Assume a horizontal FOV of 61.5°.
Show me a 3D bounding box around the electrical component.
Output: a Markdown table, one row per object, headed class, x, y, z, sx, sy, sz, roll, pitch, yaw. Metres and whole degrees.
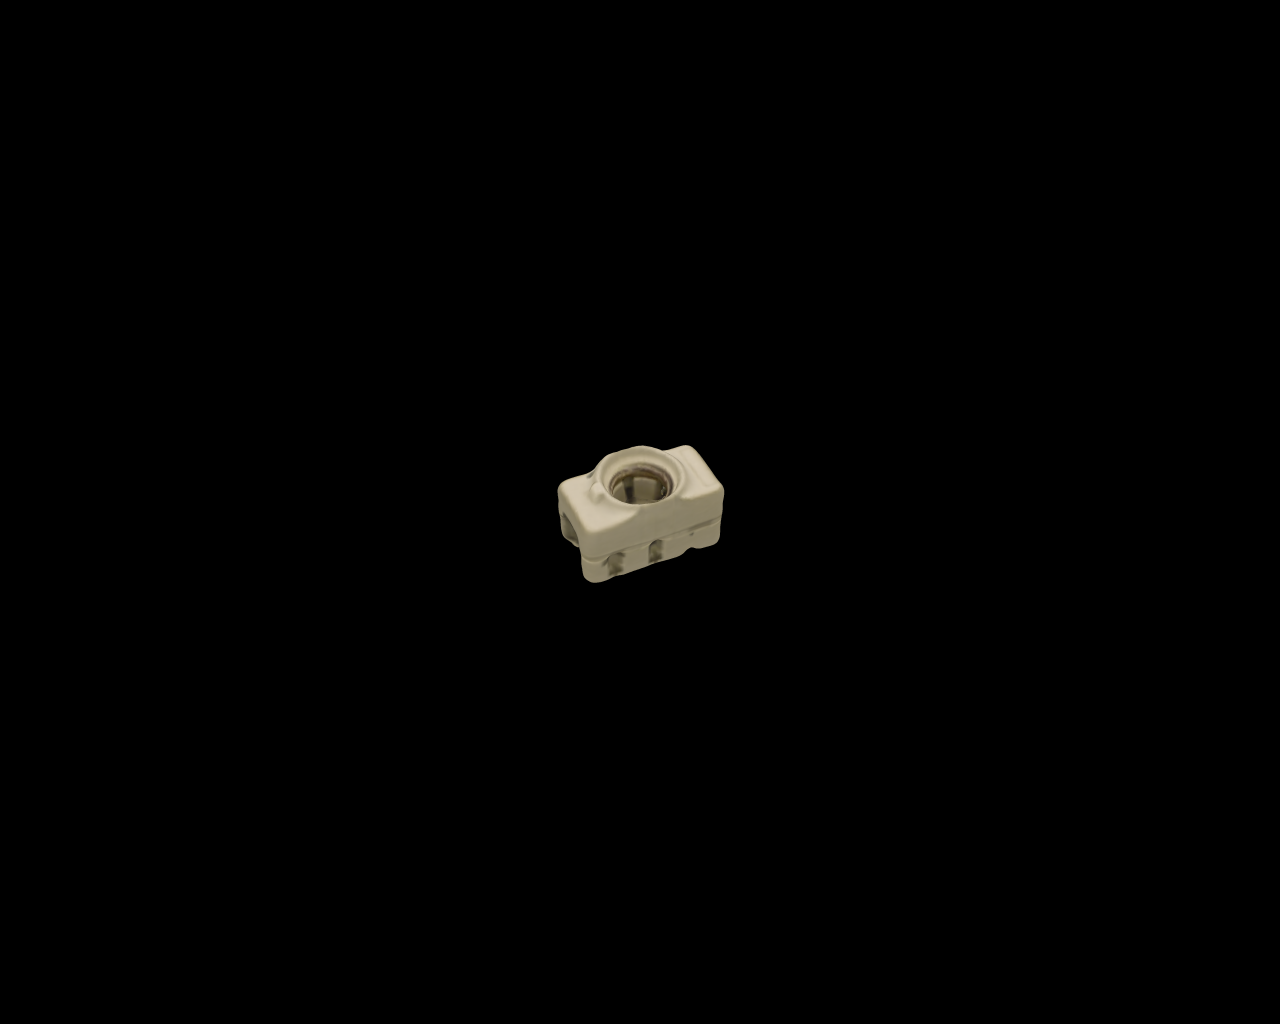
| class | x | y | z | sx | sy | sz | roll | pitch | yaw |
| --- | --- | --- | --- | --- | --- | --- | --- | --- | --- |
| electrical component | 0.001 | -0.003 | 0.650 | 0.090 | 0.055 | 0.050 | -17 | 48 | -16 |
